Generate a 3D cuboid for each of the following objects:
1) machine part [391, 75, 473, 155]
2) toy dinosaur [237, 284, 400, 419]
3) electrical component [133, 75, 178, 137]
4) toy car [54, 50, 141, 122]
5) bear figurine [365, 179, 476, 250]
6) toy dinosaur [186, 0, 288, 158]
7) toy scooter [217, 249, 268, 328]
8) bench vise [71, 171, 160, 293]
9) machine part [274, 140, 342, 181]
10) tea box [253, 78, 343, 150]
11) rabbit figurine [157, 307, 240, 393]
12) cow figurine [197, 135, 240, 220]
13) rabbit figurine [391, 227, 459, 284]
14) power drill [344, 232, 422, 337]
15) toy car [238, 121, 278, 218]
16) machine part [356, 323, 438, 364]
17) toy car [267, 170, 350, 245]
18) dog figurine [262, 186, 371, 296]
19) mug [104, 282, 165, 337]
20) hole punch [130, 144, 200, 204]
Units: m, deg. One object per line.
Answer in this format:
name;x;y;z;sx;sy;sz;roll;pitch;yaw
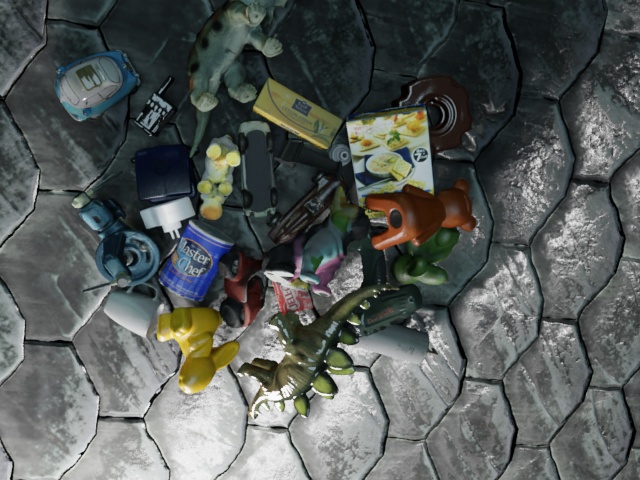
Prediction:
machine part;0.240;-0.266;1.150;0.179;0.056;0.179;-1;99;-8
toy dinosaur;-0.023;0.233;1.116;0.199;0.105;0.471;39;113;13
electrical component;-0.314;-0.264;1.067;0.047;0.075;0.119;39;90;-11
toy car;-0.433;-0.299;1.030;0.162;0.103;0.109;-27;103;0
bear figurine;0.206;-0.055;1.064;0.196;0.132;0.120;-13;91;-36
toy dinosaur;-0.185;-0.370;1.039;0.404;0.192;0.131;-48;139;16
toy scooter;-0.150;0.092;1.142;0.135;0.075;0.183;-29;128;-45
bench vise;-0.389;0.010;1.029;0.129;0.241;0.223;-25;118;-6
machine part;-0.019;-0.165;1.113;0.139;0.084;0.039;22;132;2
tea box;-0.048;-0.252;1.092;0.169;0.098;0.068;29;94;-10
rabbit figurine;-0.258;0.232;1.127;0.162;0.122;0.173;17;58;-47
cow figurine;-0.212;-0.129;1.102;0.068;0.098;0.167;13;116;-15
rabbit figurine;0.227;0.035;1.165;0.121;0.159;0.170;25;111;-21
power drill;0.089;0.096;1.134;0.232;0.086;0.207;-19;68;28
toy car;-0.131;-0.145;1.121;0.073;0.056;0.201;-5;101;-13
machine part;0.154;0.222;1.211;0.243;0.079;0.079;19;97;-10
toy car;-0.026;-0.064;1.152;0.202;0.053;0.089;-43;106;0
dog figurine;-0.002;-0.003;1.099;0.108;0.192;0.219;51;56;-51
mug;-0.389;0.136;1.123;0.107;0.081;0.109;22;103;-3
hole punch;-0.312;-0.133;1.083;0.142;0.092;0.115;-9;97;-2
